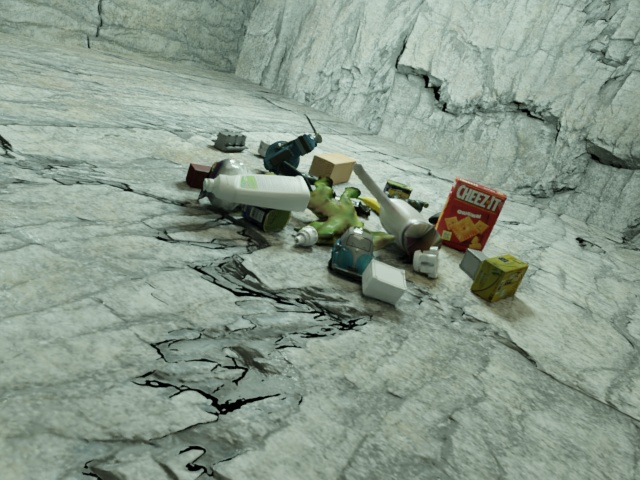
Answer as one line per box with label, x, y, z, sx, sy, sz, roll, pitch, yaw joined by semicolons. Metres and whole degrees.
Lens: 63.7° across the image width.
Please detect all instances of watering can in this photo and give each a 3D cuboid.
watering can;0.215;-0.062;1.418;0.342;0.104;0.228;44;6;-39

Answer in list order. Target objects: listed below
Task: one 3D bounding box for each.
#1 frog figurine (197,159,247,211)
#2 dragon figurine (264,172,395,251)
frog figurine;-0.212;-0.130;1.314;0.159;0.120;0.141;23;50;-16
dragon figurine;0.004;-0.070;1.382;0.411;0.120;0.247;19;27;6
